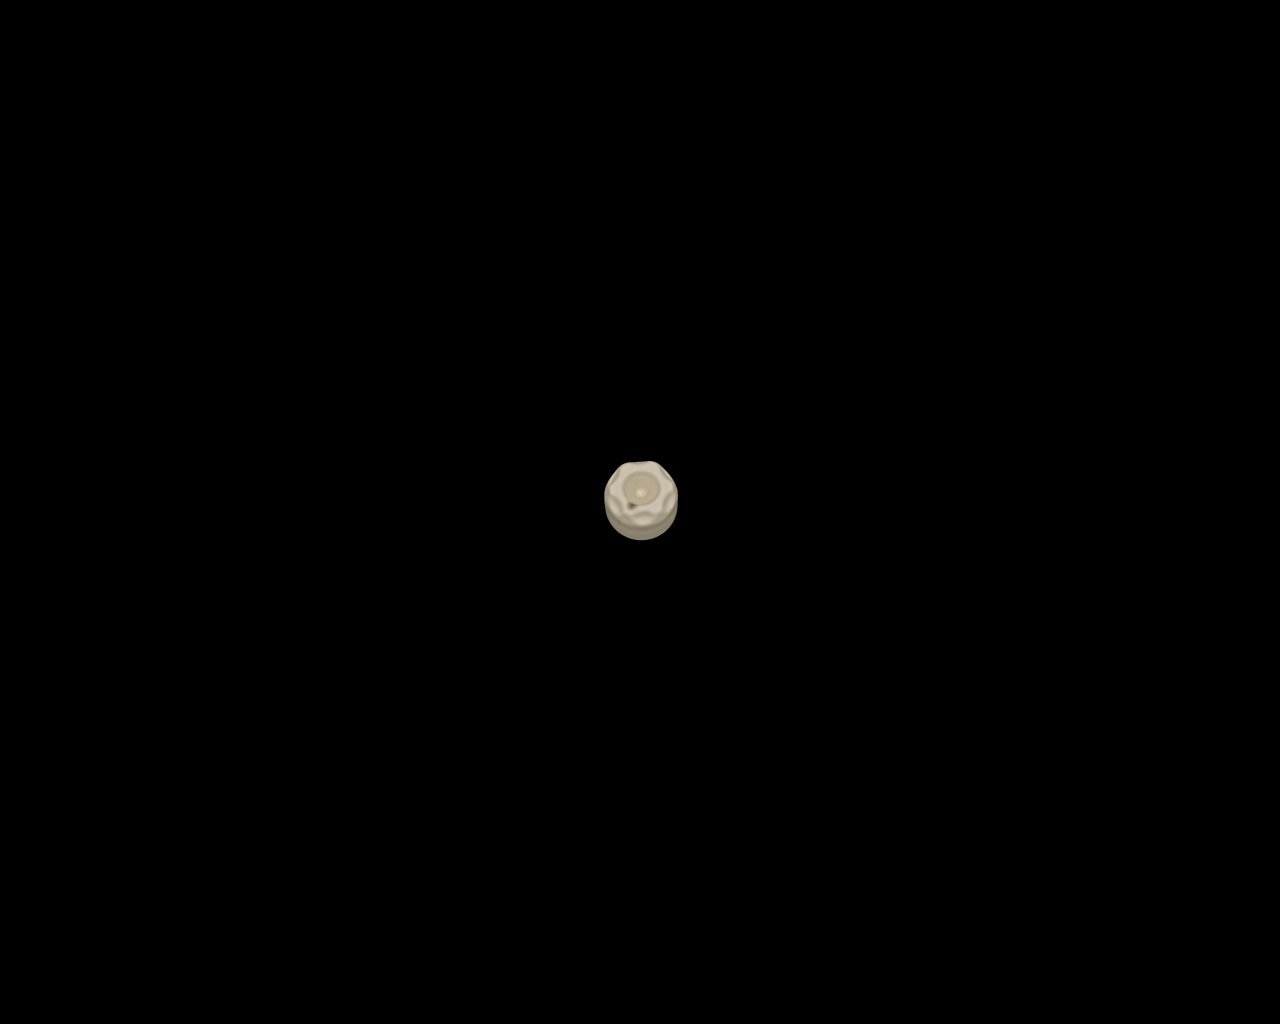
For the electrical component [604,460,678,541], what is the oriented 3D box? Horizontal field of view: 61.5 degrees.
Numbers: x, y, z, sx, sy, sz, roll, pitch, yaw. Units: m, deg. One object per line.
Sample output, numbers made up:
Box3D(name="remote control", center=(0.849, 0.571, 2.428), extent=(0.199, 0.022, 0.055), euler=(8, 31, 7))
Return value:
Box3D(name="electrical component", center=(0.001, -0.003, 0.650), extent=(0.043, 0.043, 0.062), euler=(0, -23, 0))
